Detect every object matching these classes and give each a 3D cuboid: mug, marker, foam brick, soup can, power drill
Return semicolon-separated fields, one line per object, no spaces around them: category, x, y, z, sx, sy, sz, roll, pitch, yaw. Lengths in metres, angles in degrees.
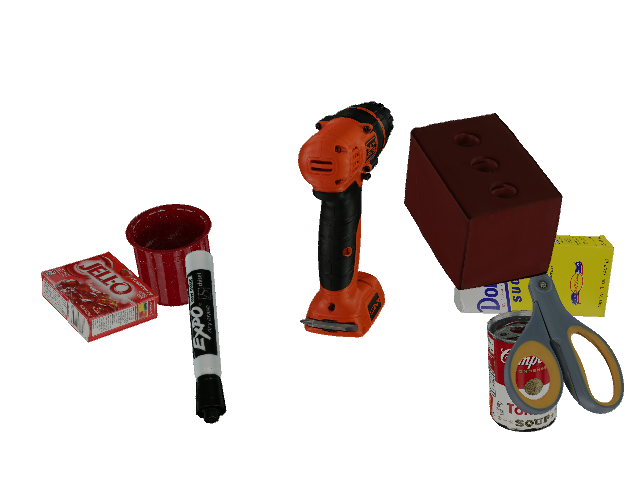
mug;-0.172;0.014;1.185;0.117;0.081;0.093;25;44;34
marker;-0.074;0.061;0.686;0.020;0.121;0.020;-6;-35;-4
foam brick;0.083;-0.021;0.559;0.053;0.051;0.078;-12;43;-16
soup can;0.200;0.129;1.058;0.068;0.102;0.068;-5;22;2
power drill;0.026;-0.023;0.939;0.057;0.188;0.184;4;19;18

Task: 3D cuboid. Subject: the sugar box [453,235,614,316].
sugar box;0.251;0.040;1.265;0.176;0.093;0.048;0;20;-4

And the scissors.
scissors;0.158;0.050;0.822;0.096;0.202;0.016;-22;-25;-15

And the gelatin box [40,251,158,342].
gelatin box;-0.202;0.049;0.976;0.073;0.030;0.089;-18;40;-36
